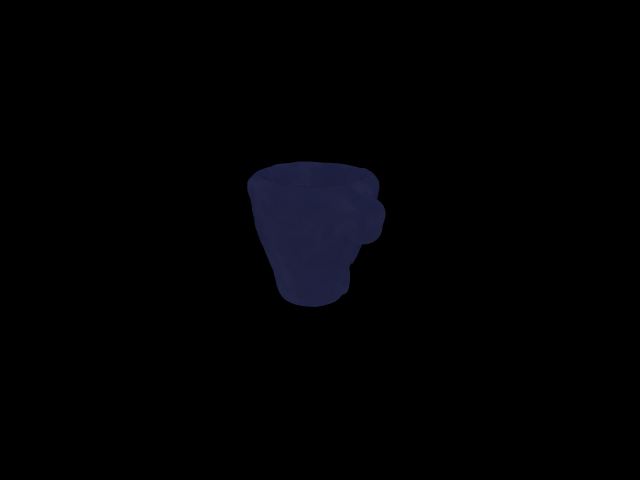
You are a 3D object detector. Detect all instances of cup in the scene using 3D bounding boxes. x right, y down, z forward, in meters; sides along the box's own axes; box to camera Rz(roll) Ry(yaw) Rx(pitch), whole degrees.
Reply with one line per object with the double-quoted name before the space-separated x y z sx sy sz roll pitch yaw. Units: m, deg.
"cup" 0.004 0.001 0.400 0.092 0.095 0.117 -14 24 -33
